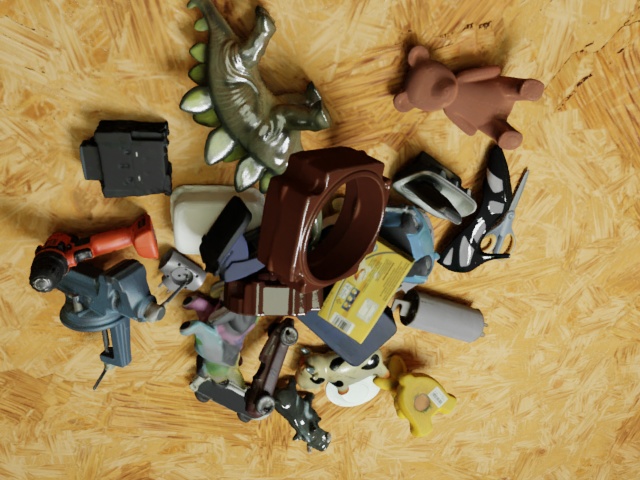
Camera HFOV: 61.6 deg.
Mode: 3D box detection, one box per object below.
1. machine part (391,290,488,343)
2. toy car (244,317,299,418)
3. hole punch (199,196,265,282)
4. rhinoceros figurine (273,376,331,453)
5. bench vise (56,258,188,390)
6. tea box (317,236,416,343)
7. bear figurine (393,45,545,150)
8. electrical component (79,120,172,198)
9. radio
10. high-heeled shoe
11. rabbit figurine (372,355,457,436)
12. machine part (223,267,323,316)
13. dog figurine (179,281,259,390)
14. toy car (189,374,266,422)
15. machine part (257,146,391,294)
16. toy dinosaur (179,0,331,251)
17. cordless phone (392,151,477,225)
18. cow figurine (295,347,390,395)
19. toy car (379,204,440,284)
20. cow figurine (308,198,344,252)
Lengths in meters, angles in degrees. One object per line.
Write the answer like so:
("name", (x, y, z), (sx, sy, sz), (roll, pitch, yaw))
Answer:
("machine part", (0.256, 0.161, 1.131), (0.243, 0.079, 0.079), (18, 116, -20))
("toy car", (-0.100, 0.247, 1.059), (0.053, 0.089, 0.202), (22, 79, -19))
("hole punch", (-0.127, 0.008, 0.857), (0.092, 0.142, 0.116), (36, 97, -32))
("rhinoceros figurine", (-0.039, 0.392, 1.195), (0.073, 0.112, 0.190), (-32, 114, 6))
("bench vise", (-0.360, 0.138, 0.942), (0.224, 0.129, 0.240), (11, 118, 9))
("tea box", (0.081, 0.081, 0.938), (0.098, 0.068, 0.169), (34, 101, 10))
("bear figurine", (0.228, -0.230, 0.854), (0.196, 0.132, 0.120), (10, 113, -24))
("electrical component", (-0.304, -0.127, 0.850), (0.134, 0.058, 0.114), (-3, 120, -10))
("radio", (0.035, 0.127, 1.042), (0.131, 0.073, 0.229), (-42, 109, 13))
("high-heeled shoe", (0.288, -0.054, 1.027), (0.145, 0.086, 0.248), (0, 106, 26))
("rabbit figurine", (0.195, 0.344, 1.197), (0.162, 0.173, 0.122), (40, 80, 5))
("machine part", (-0.077, 0.080, 0.900), (0.179, 0.179, 0.056), (1, 98, -12))
("dog figurine", (-0.173, 0.193, 1.050), (0.192, 0.109, 0.219), (-23, 128, 0))
("toy car", (-0.188, 0.334, 1.162), (0.201, 0.056, 0.073), (37, 115, -27))
("machine part", (0.011, -0.031, 0.804), (0.201, 0.087, 0.201), (-16, 126, -46))
("toy dinosaur", (-0.086, -0.177, 0.827), (0.199, 0.105, 0.470), (-28, 110, 13))
("cordless phone", (0.218, -0.064, 0.919), (0.146, 0.184, 0.088), (30, 107, -26))
("cow figurine", (0.039, 0.268, 1.150), (0.195, 0.086, 0.127), (-21, 129, 5))
("toy car", (0.162, -0.006, 0.996), (0.109, 0.103, 0.161), (5, 122, 38))
("cow figurine", (-0.002, -0.001, 0.966), (0.167, 0.098, 0.068), (-26, 129, 5))
